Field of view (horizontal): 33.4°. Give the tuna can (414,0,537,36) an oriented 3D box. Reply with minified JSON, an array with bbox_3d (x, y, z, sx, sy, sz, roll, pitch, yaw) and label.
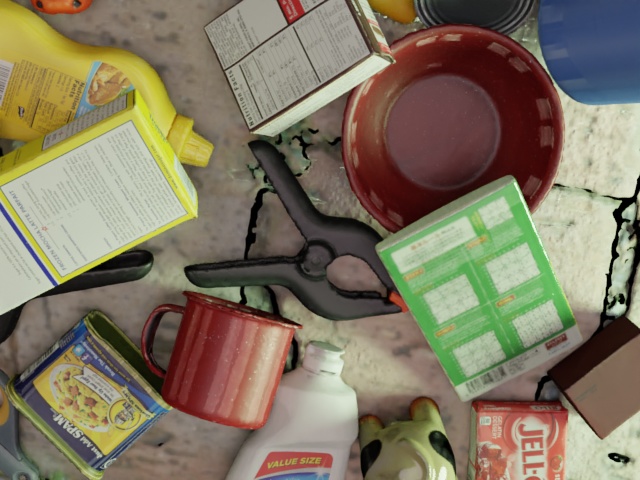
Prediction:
[{"bbox_3d":[0.109,-0.180,0.751,0.086,0.033,0.086,3,143,2],"label":"tuna can"}]

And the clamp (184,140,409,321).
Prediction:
[{"bbox_3d":[-0.005,0.001,0.804,0.171,0.039,0.120,18,106,-9],"label":"clamp"}]

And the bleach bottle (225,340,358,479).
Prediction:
[{"bbox_3d":[-0.037,0.198,0.829,0.102,0.068,0.251,16,97,-2],"label":"bleach bottle"}]

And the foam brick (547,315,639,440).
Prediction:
[{"bbox_3d":[0.226,0.105,0.824,0.078,0.051,0.053,-38,99,5],"label":"foam brick"}]

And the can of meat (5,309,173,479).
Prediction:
[{"bbox_3d":[-0.171,0.116,0.811,0.084,0.057,0.102,-42,99,4],"label":"can of meat"}]

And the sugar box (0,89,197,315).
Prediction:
[{"bbox_3d":[-0.182,-0.022,0.734,0.176,0.048,0.093,-25,117,6],"label":"sugar box"}]

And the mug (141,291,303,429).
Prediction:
[{"bbox_3d":[-0.079,0.085,0.786,0.117,0.093,0.081,16,89,14],"label":"mug"}]

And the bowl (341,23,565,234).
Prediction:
[{"bbox_3d":[0.094,-0.076,0.782,0.162,0.055,0.162,0,101,-2],"label":"bowl"}]

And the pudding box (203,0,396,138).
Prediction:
[{"bbox_3d":[-0.016,-0.137,0.747,0.114,0.039,0.090,-29,79,26],"label":"pudding box"}]

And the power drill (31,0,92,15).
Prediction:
[{"bbox_3d":[-0.118,-0.252,0.743,0.187,0.057,0.184,0,105,1],"label":"power drill"}]

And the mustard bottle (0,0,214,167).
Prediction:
[{"bbox_3d":[-0.168,-0.097,0.768,0.191,0.058,0.096,22,110,-6],"label":"mustard bottle"}]

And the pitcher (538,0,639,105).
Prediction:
[{"bbox_3d":[0.272,-0.149,0.684,0.144,0.243,0.149,-50,119,-28],"label":"pitcher"}]

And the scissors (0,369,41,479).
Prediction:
[{"bbox_3d":[-0.227,0.166,0.833,0.201,0.016,0.096,35,111,-8],"label":"scissors"}]

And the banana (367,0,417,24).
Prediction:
[{"bbox_3d":[0.018,-0.245,0.757,0.069,0.037,0.198,-13,101,2],"label":"banana"}]

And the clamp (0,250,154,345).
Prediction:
[{"bbox_3d":[-0.252,0.018,0.787,0.210,0.036,0.164,-33,116,10],"label":"clamp"}]

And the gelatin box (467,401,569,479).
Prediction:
[{"bbox_3d":[0.156,0.172,0.845,0.073,0.030,0.089,1,101,-3],"label":"gelatin box"}]
